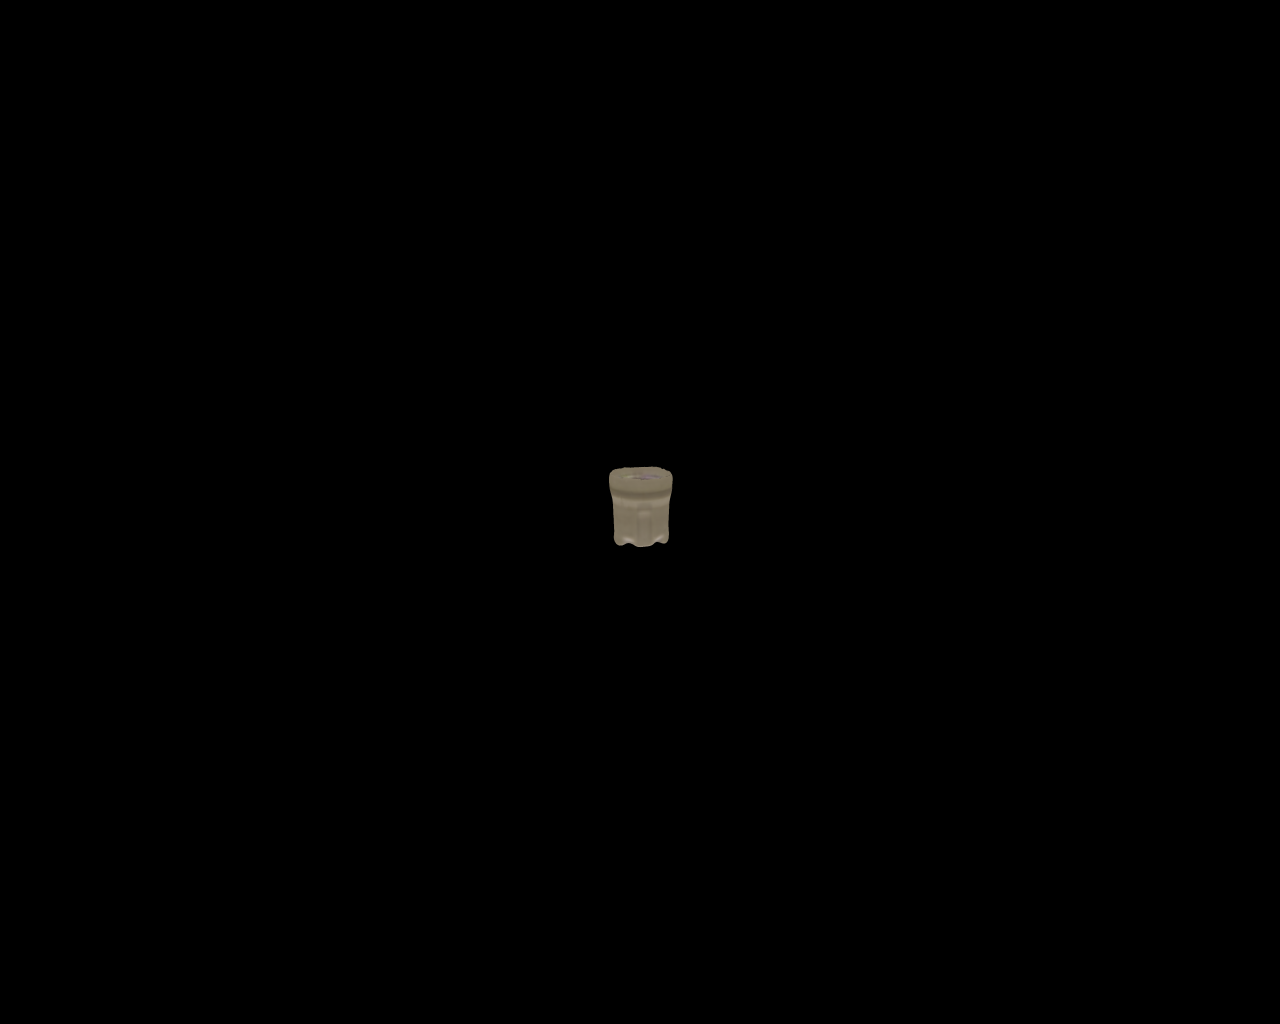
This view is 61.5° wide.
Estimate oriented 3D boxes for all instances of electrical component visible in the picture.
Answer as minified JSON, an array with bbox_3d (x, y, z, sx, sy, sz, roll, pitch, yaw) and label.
[{"bbox_3d":[0.001,-0.003,0.650,0.040,0.046,0.040,0,15,0],"label":"electrical component"}]
